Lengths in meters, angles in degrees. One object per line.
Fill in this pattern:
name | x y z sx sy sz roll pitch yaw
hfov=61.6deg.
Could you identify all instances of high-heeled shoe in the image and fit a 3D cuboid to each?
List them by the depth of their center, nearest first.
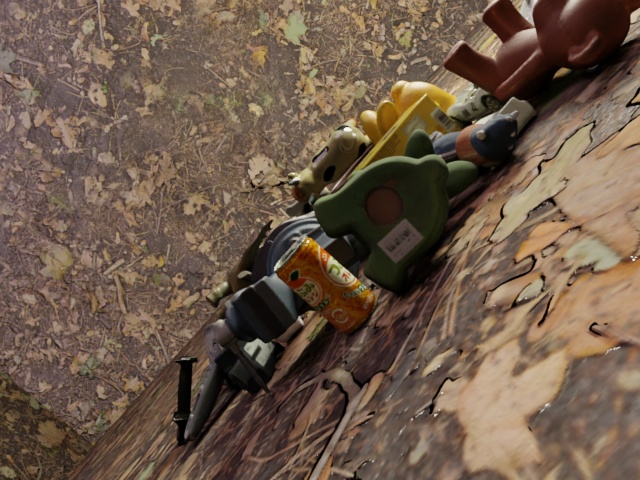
high-heeled shoe | -0.002 -0.003 0.925 0.249 0.086 0.145 -33 -11 24

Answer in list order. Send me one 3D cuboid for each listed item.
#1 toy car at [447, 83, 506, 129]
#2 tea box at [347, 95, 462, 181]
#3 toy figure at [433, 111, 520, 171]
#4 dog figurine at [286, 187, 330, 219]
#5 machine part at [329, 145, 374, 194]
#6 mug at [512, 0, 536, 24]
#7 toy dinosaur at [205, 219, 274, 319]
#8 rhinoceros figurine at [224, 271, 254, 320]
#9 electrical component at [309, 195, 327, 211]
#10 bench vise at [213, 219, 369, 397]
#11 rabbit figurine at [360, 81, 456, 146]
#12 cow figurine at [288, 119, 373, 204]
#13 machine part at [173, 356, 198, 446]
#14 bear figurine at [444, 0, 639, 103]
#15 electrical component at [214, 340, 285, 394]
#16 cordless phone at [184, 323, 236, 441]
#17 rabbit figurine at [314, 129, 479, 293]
toy car | 0.245 -0.213 0.790 0.073 0.056 0.202 -49 7 -7
tea box | 0.134 -0.126 0.824 0.169 0.098 0.068 -48 6 -16
toy figure | 0.173 -0.102 0.603 0.064 0.058 0.154 -55 12 -11
dog figurine | -0.009 -0.059 1.246 0.172 0.121 0.190 -51 3 20
machine part | 0.101 -0.120 1.078 0.201 0.087 0.201 -46 6 30
mug | 0.301 -0.297 0.736 0.081 0.109 0.107 -27 35 60
toy dinosaur | -0.155 0.092 1.201 0.198 0.105 0.471 -50 -6 -21
rhinoceros figurine | -0.103 0.107 0.976 0.190 0.112 0.073 -35 40 -2
electrical component | 0.029 -0.049 0.986 0.102 0.078 0.045 -18 12 48
bench vise | -0.035 0.058 0.704 0.223 0.129 0.240 -49 3 1
rabbit figurine | 0.154 -0.182 0.919 0.122 0.162 0.173 -6 59 64
cow figurine | 0.015 -0.145 1.070 0.195 0.085 0.127 -44 1 27
machine part | -0.228 0.264 0.901 0.084 0.039 0.138 138 135 -82
bear figurine | 0.239 -0.224 0.588 0.120 0.132 0.196 -50 0 -3
electrical component | -0.099 0.167 0.729 0.048 0.075 0.119 -44 10 26
cordless phone | -0.173 0.230 0.865 0.146 0.089 0.184 -35 31 64
rabbit figurine | 0.083 -0.040 0.578 0.159 0.121 0.170 -54 -9 6
